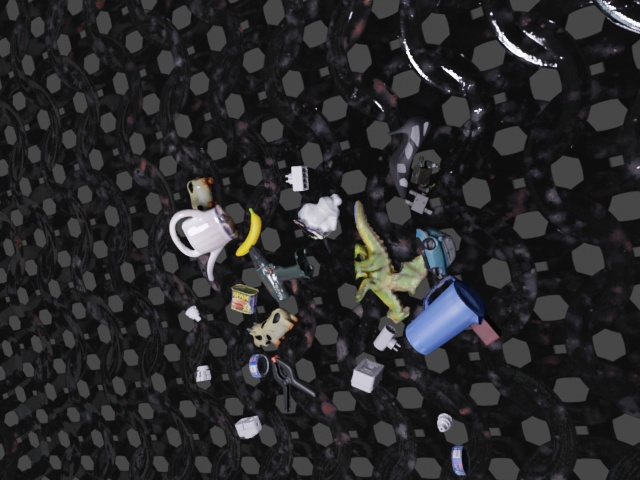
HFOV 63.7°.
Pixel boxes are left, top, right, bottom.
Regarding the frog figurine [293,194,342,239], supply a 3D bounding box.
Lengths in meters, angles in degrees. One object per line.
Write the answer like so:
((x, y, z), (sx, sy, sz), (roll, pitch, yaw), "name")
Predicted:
((0.005, -0.087, 1.735), (0.138, 0.120, 0.161), (29, 75, 27), "frog figurine")

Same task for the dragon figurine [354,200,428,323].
((0.225, 0.079, 1.659), (0.243, 0.123, 0.406), (1, 102, 8), "dragon figurine")

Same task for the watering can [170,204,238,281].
((-0.405, 0.002, 1.910), (0.224, 0.106, 0.340), (-26, 131, 1), "watering can")
